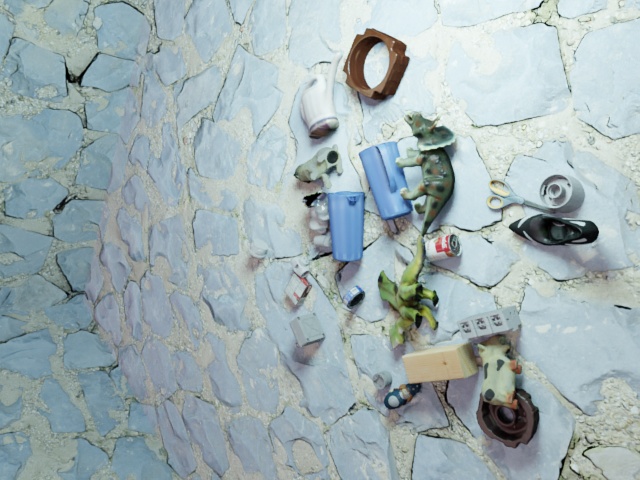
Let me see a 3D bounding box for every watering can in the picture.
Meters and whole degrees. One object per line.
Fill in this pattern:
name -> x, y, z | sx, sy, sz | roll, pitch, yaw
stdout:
watering can -> 0.011, -0.499, 1.848 | 0.104, 0.226, 0.343 | -9, -10, -27

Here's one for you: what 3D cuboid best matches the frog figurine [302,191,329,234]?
frog figurine -> 0.006, -0.097, 1.927 | 0.124, 0.157, 0.138 | -38, 28, -17

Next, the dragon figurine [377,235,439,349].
dragon figurine -> 0.263, 0.166, 1.673 | 0.123, 0.407, 0.243 | -10, 13, -35
